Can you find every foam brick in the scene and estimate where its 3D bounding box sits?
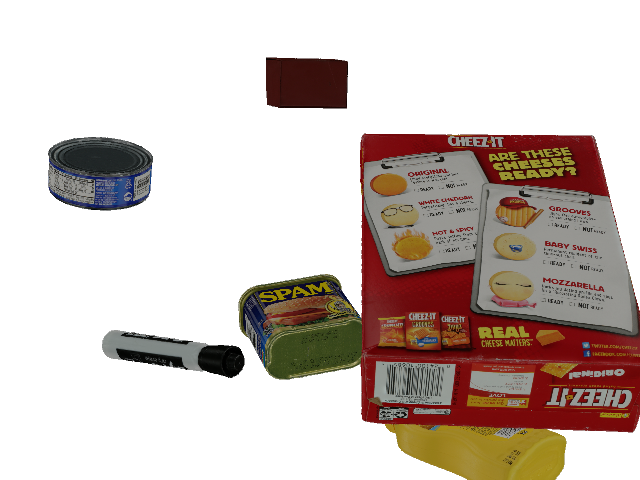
[{"bbox_3d":[-0.015,-0.168,1.140,0.078,0.051,0.053,-2,12,-19],"label":"foam brick"}]

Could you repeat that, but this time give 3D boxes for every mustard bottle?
[{"bbox_3d":[0.131,0.188,1.027,0.192,0.058,0.096,15,22,42],"label":"mustard bottle"}]

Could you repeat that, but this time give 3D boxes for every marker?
[{"bbox_3d":[-0.092,0.070,0.661,0.121,0.020,0.020,2,1,42],"label":"marker"}]

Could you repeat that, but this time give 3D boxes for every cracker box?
[{"bbox_3d":[0.107,0.020,0.685,0.164,0.072,0.213,1,41,2],"label":"cracker box"}]

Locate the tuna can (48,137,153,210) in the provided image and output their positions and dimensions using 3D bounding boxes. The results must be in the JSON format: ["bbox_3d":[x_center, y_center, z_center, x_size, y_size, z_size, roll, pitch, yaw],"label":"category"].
[{"bbox_3d":[-0.184,-0.056,0.892,0.086,0.034,0.086,6,24,-3],"label":"tuna can"}]

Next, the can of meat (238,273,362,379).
[{"bbox_3d":[-0.015,0.079,0.974,0.102,0.057,0.084,-9,28,-16],"label":"can of meat"}]
